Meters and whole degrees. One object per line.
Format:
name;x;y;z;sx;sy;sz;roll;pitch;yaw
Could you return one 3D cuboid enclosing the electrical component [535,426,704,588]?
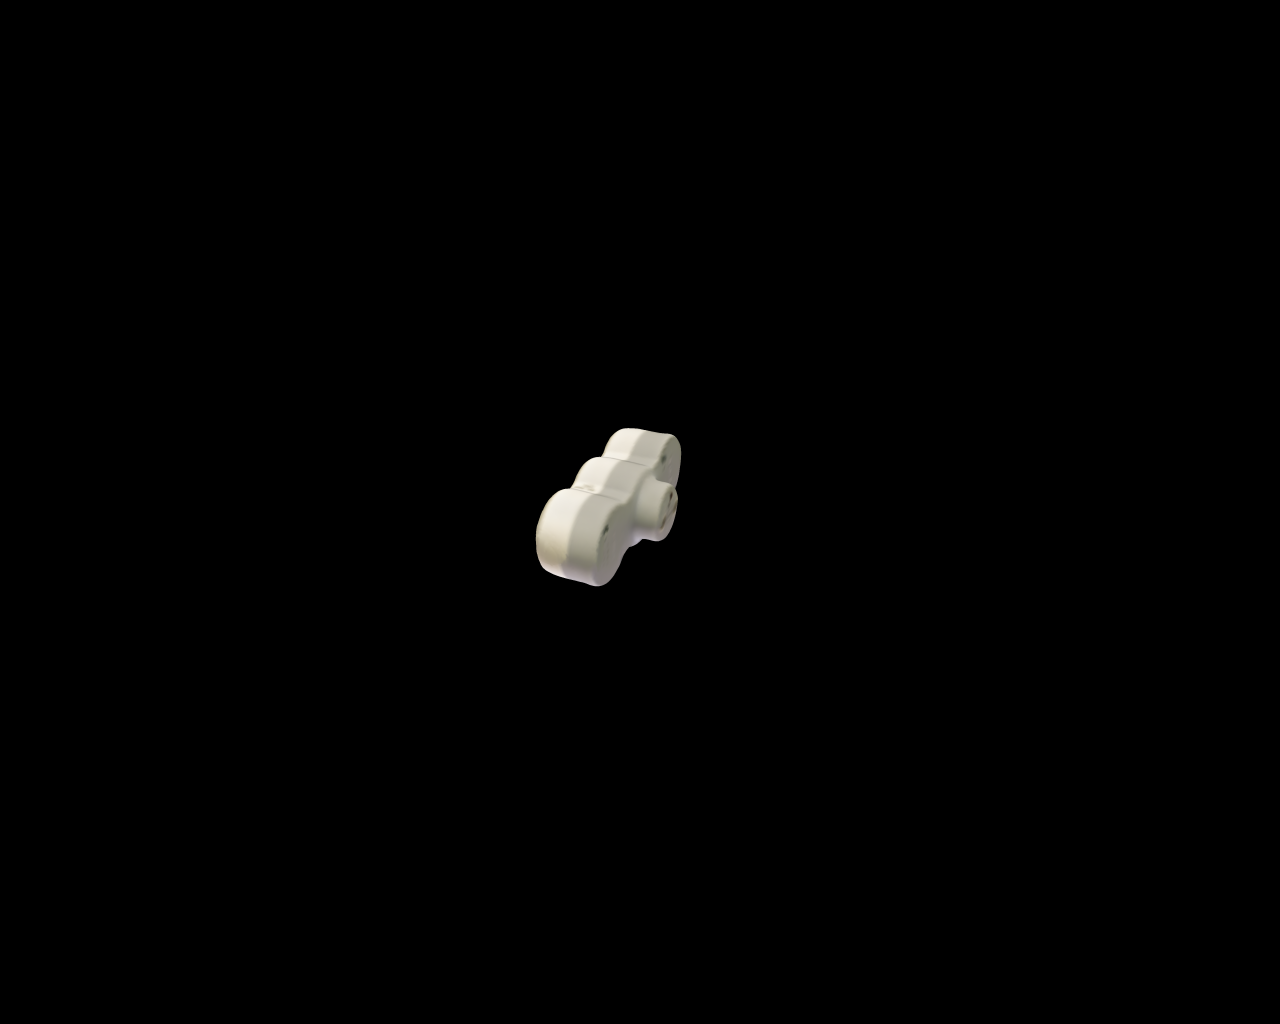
electrical component;0.001;-0.003;0.650;0.074;0.052;0.138;12;33;19
